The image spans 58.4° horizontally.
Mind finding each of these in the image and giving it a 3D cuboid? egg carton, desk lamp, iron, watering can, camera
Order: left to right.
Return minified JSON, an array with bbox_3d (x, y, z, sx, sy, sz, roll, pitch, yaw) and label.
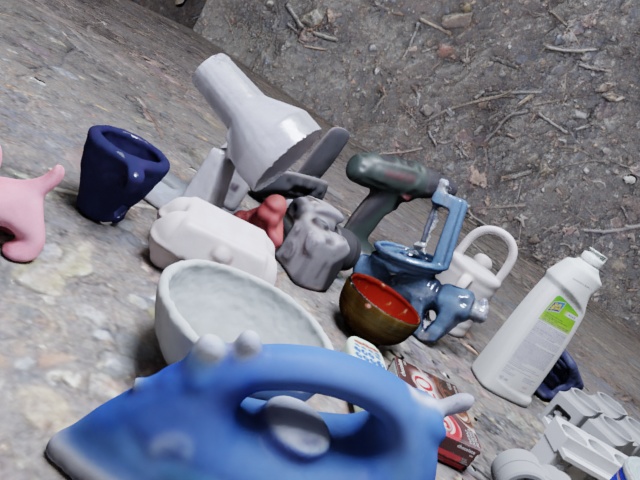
[{"bbox_3d":[-0.119,0.011,0.653,0.151,0.069,0.107,27,17,-18],"label":"egg carton"},{"bbox_3d":[-0.129,-0.120,0.760,0.203,0.213,0.118,34,16,5],"label":"desk lamp"},{"bbox_3d":[-0.023,0.122,0.375,0.259,0.141,0.118,25,17,-24],"label":"iron"},{"bbox_3d":[0.008,0.003,0.858,0.137,0.100,0.142,20,20,-37],"label":"camera"},{"bbox_3d":[0.260,0.060,0.992,0.101,0.194,0.173,31,16,-5],"label":"watering can"}]

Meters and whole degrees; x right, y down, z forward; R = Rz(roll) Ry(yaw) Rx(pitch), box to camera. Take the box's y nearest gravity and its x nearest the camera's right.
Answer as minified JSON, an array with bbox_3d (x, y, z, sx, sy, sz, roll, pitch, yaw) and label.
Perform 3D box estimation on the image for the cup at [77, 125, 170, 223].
[{"bbox_3d":[-0.221,-0.060,0.624,0.092,0.095,0.117,21,20,-35],"label":"cup"}]

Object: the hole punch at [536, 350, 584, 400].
[{"bbox_3d":[0.395,0.213,0.982,0.101,0.091,0.108,20,20,-37],"label":"hole punch"}]

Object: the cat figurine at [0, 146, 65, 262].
[{"bbox_3d":[-0.275,-0.054,0.465,0.128,0.117,0.067,16,23,-45],"label":"cat figurine"}]

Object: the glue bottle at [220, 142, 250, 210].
[{"bbox_3d":[-0.123,-0.136,0.892,0.078,0.173,0.037,31,16,-3],"label":"glue bottle"}]

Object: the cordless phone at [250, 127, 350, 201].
[{"bbox_3d":[-0.031,-0.137,1.045,0.094,0.185,0.148,40,18,26],"label":"cordless phone"}]

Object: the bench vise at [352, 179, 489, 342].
[{"bbox_3d":[0.181,0.031,0.885,0.207,0.219,0.121,33,16,2],"label":"bench vise"}]

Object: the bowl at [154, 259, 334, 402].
[{"bbox_3d":[-0.073,0.093,0.488,0.168,0.074,0.167,30,16,-9],"label":"bowl"}]

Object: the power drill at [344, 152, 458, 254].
[{"bbox_3d":[0.126,-0.062,1.075,0.230,0.208,0.075,22,19,-32],"label":"power drill"}]

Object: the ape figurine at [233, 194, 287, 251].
[{"bbox_3d":[-0.079,-0.023,0.789,0.077,0.092,0.076,38,17,18],"label":"ape figurine"}]
